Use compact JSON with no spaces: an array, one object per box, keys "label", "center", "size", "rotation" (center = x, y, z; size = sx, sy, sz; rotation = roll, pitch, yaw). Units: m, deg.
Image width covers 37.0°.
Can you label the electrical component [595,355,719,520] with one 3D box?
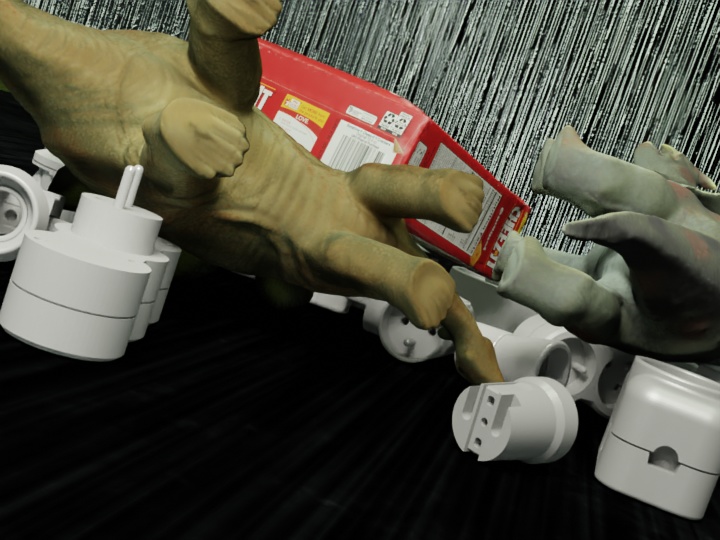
[{"label":"electrical component","center":[0.155,0.081,0.545],"size":[0.054,0.059,0.095],"rotation":[20,6,13]}]

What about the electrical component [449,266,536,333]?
[{"label":"electrical component","center":[0.118,0.030,0.896],"size":[0.108,0.060,0.108],"rotation":[19,6,-2]}]

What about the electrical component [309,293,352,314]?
[{"label":"electrical component","center":[0.000,0.000,0.742],"size":[0.077,0.065,0.047],"rotation":[20,-2,4]}]

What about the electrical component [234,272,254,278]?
[{"label":"electrical component","center":[-0.094,-0.028,0.813],"size":[0.076,0.047,0.083],"rotation":[18,6,-12]}]

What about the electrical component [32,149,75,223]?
[{"label":"electrical component","center":[-0.175,-0.045,0.691],"size":[0.080,0.051,0.080],"rotation":[19,6,-2]}]

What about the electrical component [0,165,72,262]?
[{"label":"electrical component","center":[-0.181,-0.028,0.551],"size":[0.066,0.048,0.055],"rotation":[18,-2,-7]}]

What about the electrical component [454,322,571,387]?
[{"label":"electrical component","center":[0.092,0.056,0.666],"size":[0.065,0.044,0.044],"rotation":[18,4,39]}]

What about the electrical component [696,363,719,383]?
[{"label":"electrical component","center":[0.237,0.096,0.661],"size":[0.054,0.059,0.095],"rotation":[24,8,41]}]

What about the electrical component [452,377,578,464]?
[{"label":"electrical component","center":[0.070,0.069,0.489],"size":[0.046,0.040,0.040],"rotation":[6,13,-43]}]

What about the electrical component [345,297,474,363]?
[{"label":"electrical component","center":[0.028,0.029,0.694],"size":[0.079,0.044,0.077],"rotation":[21,6,18]}]

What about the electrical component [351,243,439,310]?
[{"label":"electrical component","center":[-0.003,-0.004,0.845],"size":[0.109,0.056,0.108],"rotation":[18,6,-9]}]

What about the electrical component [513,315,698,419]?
[{"label":"electrical component","center":[0.161,0.066,0.736],"size":[0.138,0.052,0.074],"rotation":[16,6,-20]}]

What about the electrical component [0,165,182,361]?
[{"label":"electrical component","center":[-0.110,-0.011,0.475],"size":[0.052,0.073,0.138],"rotation":[19,6,-3]}]
